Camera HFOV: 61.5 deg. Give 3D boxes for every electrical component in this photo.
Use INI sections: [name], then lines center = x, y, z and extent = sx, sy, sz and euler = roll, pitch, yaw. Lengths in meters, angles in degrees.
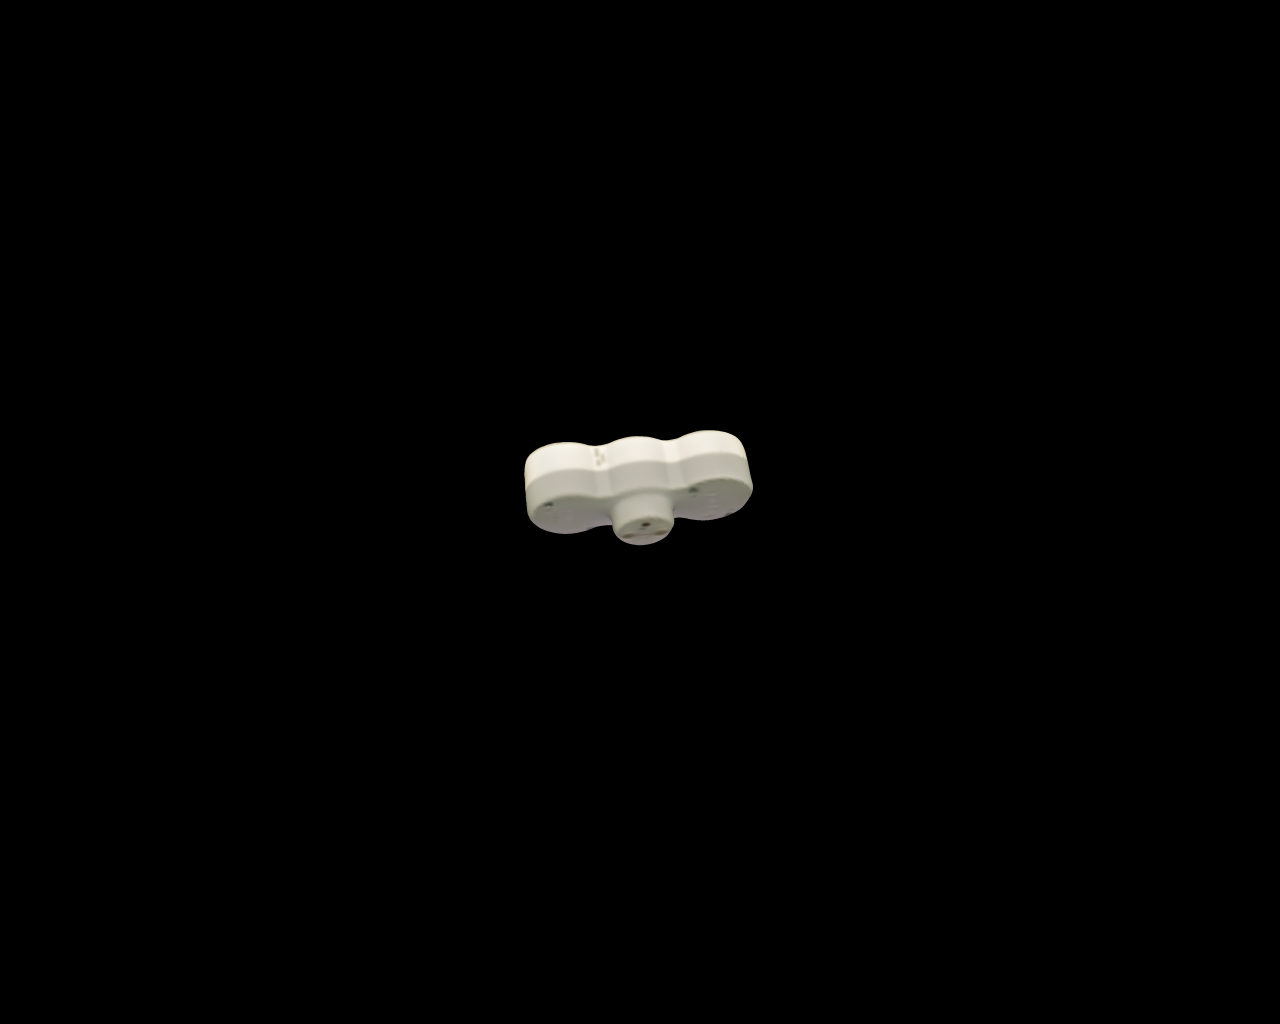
[electrical component]
center = 0.001, -0.003, 0.650
extent = 0.138, 0.074, 0.052
euler = -5, -31, -3
